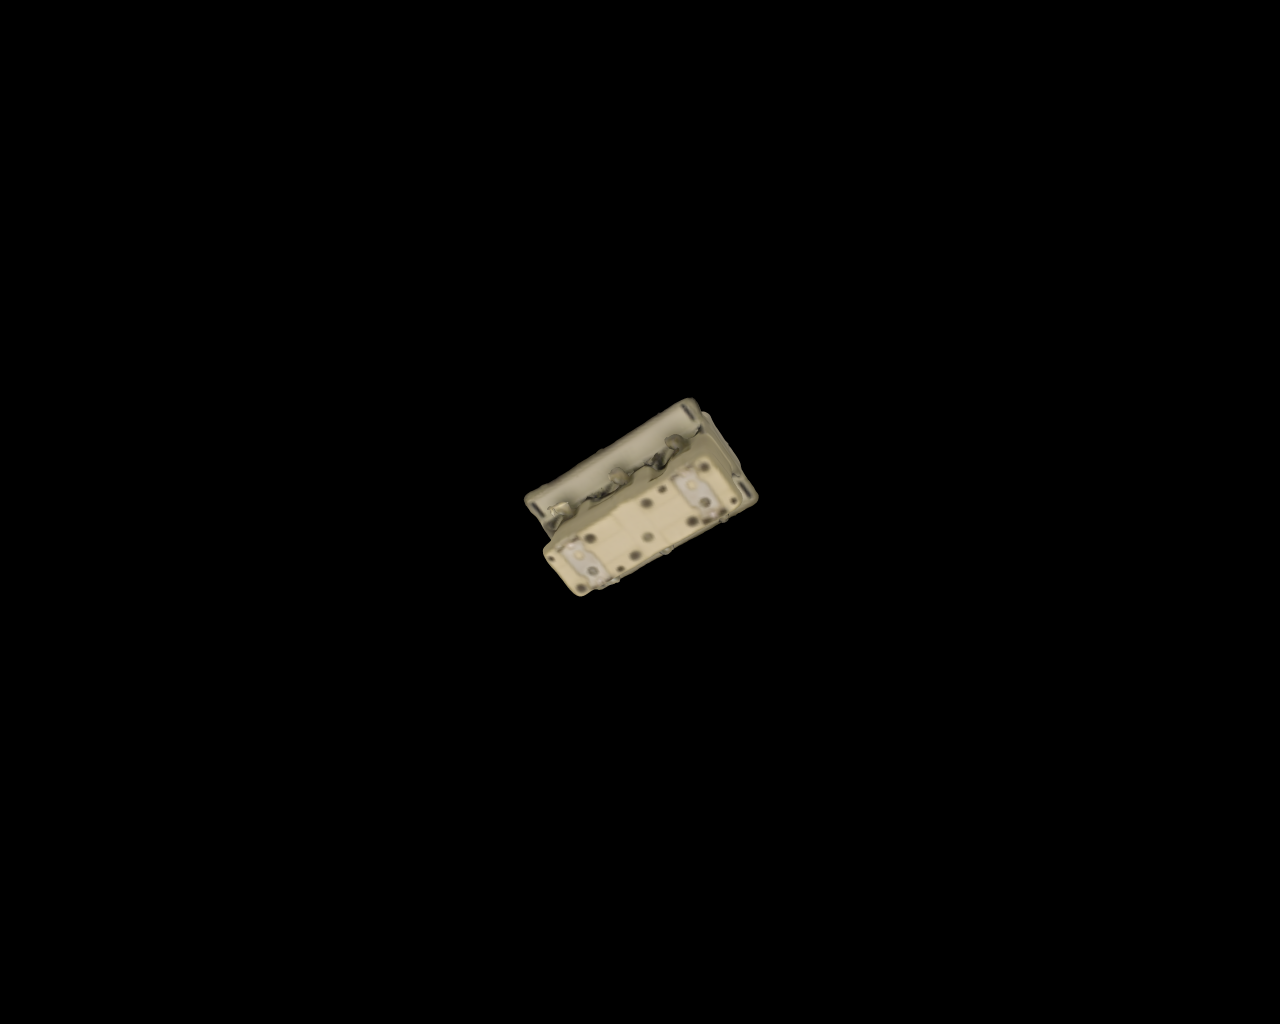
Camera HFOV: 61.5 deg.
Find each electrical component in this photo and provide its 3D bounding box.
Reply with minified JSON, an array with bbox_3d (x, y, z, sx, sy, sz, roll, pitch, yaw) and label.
[{"bbox_3d":[0.001,-0.003,0.650,0.121,0.078,0.063,-30,23,14],"label":"electrical component"}]
